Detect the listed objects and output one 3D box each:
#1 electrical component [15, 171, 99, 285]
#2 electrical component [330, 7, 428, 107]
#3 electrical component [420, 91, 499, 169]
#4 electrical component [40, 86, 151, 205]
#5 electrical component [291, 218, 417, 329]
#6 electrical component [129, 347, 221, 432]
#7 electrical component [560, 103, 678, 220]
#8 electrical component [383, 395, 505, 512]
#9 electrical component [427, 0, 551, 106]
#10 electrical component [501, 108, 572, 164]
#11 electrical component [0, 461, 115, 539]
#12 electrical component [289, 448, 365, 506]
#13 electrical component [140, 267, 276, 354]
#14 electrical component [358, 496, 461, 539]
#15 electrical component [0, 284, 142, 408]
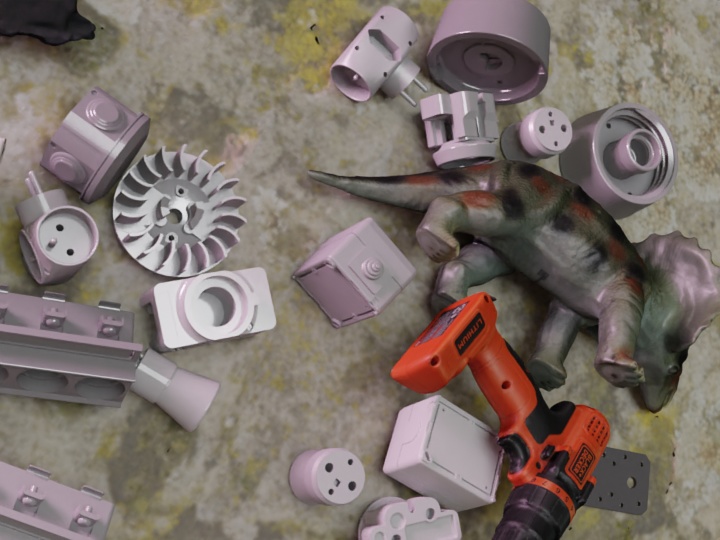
[{"bbox_3d":[-0.226,-0.033,0.783,0.044,0.077,0.079,-23,89,-27],"label":"electrical component"},{"bbox_3d":[0.026,-0.177,0.943,0.079,0.043,0.077,41,67,-12],"label":"electrical component"},{"bbox_3d":[0.091,-0.122,0.953,0.078,0.058,0.057,-3,83,-43],"label":"electrical component"},{"bbox_3d":[-0.198,-0.093,0.807,0.051,0.080,0.080,36,68,-8],"label":"electrical component"},{"bbox_3d":[0.000,0.000,0.868,0.061,0.096,0.061,49,64,-9],"label":"electrical component"},{"bbox_3d":[-0.145,0.088,0.817,0.065,0.044,0.044,33,69,-10],"label":"electrical component"},{"bbox_3d":[0.252,-0.106,1.021,0.108,0.060,0.108,5,78,-23],"label":"electrical component"},{"bbox_3d":[0.074,0.156,0.888,0.096,0.061,0.061,33,54,-21],"label":"electrical component"},{"bbox_3d":[0.118,-0.202,0.957,0.108,0.108,0.060,22,65,-19],"label":"electrical component"},{"bbox_3d":[0.162,-0.121,0.987,0.045,0.055,0.045,5,78,-23],"label":"electrical component"},{"bbox_3d":[-0.238,0.173,0.744,0.121,0.078,0.063,26,49,-18],"label":"electrical component"},{"bbox_3d":[-0.026,0.163,0.847,0.045,0.055,0.045,5,78,-24],"label":"electrical component"},{"bbox_3d":[-0.116,0.031,0.832,0.089,0.056,0.050,-10,84,-25],"label":"electrical component"},{"bbox_3d":[0.033,0.211,0.863,0.078,0.057,0.058,-7,83,-25],"label":"electrical component"},{"bbox_3d":[-0.226,0.054,0.773,0.121,0.078,0.063,11,54,-22],"label":"electrical component"}]
